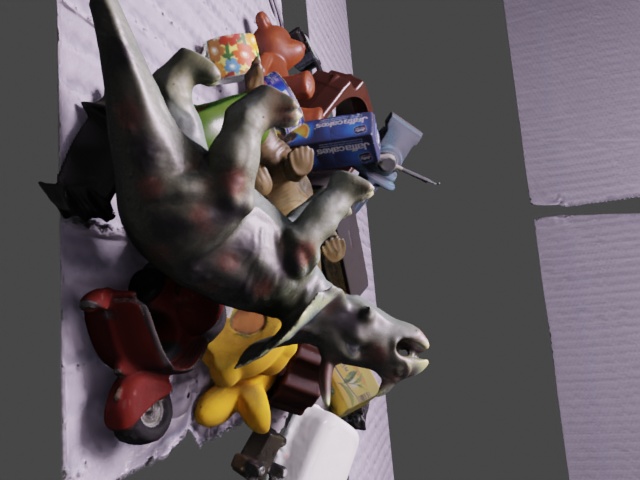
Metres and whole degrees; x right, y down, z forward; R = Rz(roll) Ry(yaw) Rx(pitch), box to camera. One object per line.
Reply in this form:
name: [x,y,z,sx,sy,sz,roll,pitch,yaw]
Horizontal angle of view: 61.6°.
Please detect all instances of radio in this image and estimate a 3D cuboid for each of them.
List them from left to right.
radio: [-0.002,-0.003,0.929,0.073,0.131,0.229,-40,126,-47]

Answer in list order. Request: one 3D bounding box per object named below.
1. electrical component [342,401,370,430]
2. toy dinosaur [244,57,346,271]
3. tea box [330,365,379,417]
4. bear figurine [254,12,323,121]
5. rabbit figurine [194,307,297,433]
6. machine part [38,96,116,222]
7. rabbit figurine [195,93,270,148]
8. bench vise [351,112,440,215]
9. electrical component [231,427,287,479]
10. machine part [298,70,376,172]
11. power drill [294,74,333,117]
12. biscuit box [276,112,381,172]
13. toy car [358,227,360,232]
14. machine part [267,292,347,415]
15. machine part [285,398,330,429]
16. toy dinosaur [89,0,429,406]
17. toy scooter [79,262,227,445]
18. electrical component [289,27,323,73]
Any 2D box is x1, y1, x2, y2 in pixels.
electrical component: [0.031,0.281,0.976,0.134,0.115,0.058,-71,155,-65]
toy dinosaur: [-0.041,-0.031,0.761,0.199,0.105,0.470,-115,-169,-52]
tea box: [0.021,0.197,0.880,0.170,0.068,0.098,61,-25,23]
bear figurine: [-0.057,-0.279,0.885,0.120,0.132,0.196,70,24,-57]
rabbit figurine: [-0.079,0.139,0.624,0.173,0.122,0.162,96,-1,-58]
machine part: [-0.171,-0.077,0.447,0.039,0.084,0.139,111,-2,-56]
rabbit figurine: [-0.111,-0.048,0.553,0.159,0.121,0.170,-58,137,-58]
bench vise: [0.084,-0.108,0.952,0.129,0.240,0.224,29,18,-19]
electrical component: [-0.071,0.278,0.675,0.078,0.045,0.102,-55,152,-19]
machine part: [0.011,-0.199,1.013,0.201,0.087,0.201,-54,153,-13]
power drill: [-0.009,-0.243,1.152,0.207,0.086,0.232,32,53,-67]
biscuit box: [-0.009,-0.148,0.840,0.062,0.203,0.059,68,21,-47]
toy car: [0.007,0.008,1.062,0.102,0.109,0.162,37,43,-29]
machine part: [-0.016,0.143,0.710,0.179,0.056,0.179,-155,-90,-84]
machine part: [-0.023,0.270,0.846,0.079,0.079,0.243,-62,143,-67]
toy dinosaur: [-0.075,-0.015,0.434,0.404,0.131,0.192,39,74,-27]
toy scooter: [-0.145,0.067,0.465,0.184,0.075,0.135,-72,150,-50]
electrical component: [-0.029,-0.382,1.140,0.119,0.048,0.075,65,15,-3]
